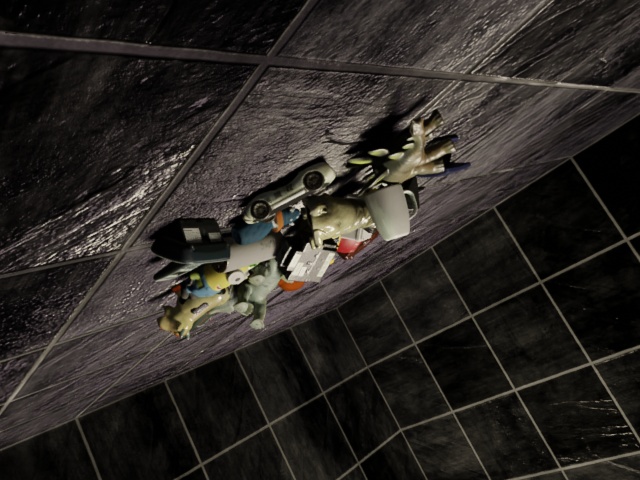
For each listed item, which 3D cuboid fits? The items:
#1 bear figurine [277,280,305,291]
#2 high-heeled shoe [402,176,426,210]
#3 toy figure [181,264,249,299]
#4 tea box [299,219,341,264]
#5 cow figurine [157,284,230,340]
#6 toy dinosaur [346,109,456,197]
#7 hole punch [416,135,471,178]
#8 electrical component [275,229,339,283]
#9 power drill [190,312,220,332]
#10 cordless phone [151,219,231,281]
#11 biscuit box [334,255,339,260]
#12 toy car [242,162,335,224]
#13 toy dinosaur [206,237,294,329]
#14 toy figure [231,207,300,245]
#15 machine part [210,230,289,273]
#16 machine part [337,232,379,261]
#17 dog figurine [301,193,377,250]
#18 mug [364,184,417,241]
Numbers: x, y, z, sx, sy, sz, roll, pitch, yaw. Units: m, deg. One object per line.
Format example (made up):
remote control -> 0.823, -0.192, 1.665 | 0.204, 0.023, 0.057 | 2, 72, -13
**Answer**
bear figurine -> -0.073, 0.063, 1.526 | 0.120, 0.132, 0.195 | -22, 158, -27
high-heeled shoe -> 0.184, -0.115, 1.371 | 0.145, 0.086, 0.248 | -7, -174, 23
toy figure -> -0.253, 0.083, 1.286 | 0.180, 0.089, 0.082 | -22, -171, 18
tea box -> -0.003, -0.004, 1.367 | 0.098, 0.068, 0.169 | -21, 143, -32
cow figurine -> -0.323, 0.168, 1.368 | 0.195, 0.127, 0.085 | -29, 165, -7
toy dinosaur -> 0.157, -0.164, 1.132 | 0.199, 0.105, 0.471 | -21, 172, 0
hole punch -> 0.300, -0.193, 1.350 | 0.142, 0.092, 0.116 | -23, 171, -40
electrical component -> -0.036, 0.039, 1.265 | 0.134, 0.058, 0.114 | 12, 115, -41
power drill -> -0.325, 0.216, 1.707 | 0.207, 0.086, 0.232 | -12, 159, -30
cordless phone -> -0.279, 0.037, 1.034 | 0.184, 0.089, 0.146 | -29, 169, 26
biscuit box -> 0.001, 0.038, 1.703 | 0.063, 0.059, 0.202 | -29, 167, 11
toy car -> -0.062, -0.089, 1.053 | 0.202, 0.056, 0.073 | -28, 175, 4
toy dinosaur -> -0.152, 0.090, 1.436 | 0.131, 0.192, 0.404 | 29, 117, -26
toy figure -> -0.113, -0.039, 1.143 | 0.154, 0.058, 0.064 | -27, 176, -29
machine part -> -0.165, 0.020, 1.220 | 0.243, 0.079, 0.079 | -15, 162, -43
machine part -> 0.131, -0.006, 1.750 | 0.179, 0.056, 0.179 | -38, 168, -10
dog figurine -> 0.064, -0.060, 1.155 | 0.191, 0.121, 0.172 | -14, 179, -6
mug -> 0.155, -0.057, 1.125 | 0.109, 0.107, 0.081 | -13, 177, -27
